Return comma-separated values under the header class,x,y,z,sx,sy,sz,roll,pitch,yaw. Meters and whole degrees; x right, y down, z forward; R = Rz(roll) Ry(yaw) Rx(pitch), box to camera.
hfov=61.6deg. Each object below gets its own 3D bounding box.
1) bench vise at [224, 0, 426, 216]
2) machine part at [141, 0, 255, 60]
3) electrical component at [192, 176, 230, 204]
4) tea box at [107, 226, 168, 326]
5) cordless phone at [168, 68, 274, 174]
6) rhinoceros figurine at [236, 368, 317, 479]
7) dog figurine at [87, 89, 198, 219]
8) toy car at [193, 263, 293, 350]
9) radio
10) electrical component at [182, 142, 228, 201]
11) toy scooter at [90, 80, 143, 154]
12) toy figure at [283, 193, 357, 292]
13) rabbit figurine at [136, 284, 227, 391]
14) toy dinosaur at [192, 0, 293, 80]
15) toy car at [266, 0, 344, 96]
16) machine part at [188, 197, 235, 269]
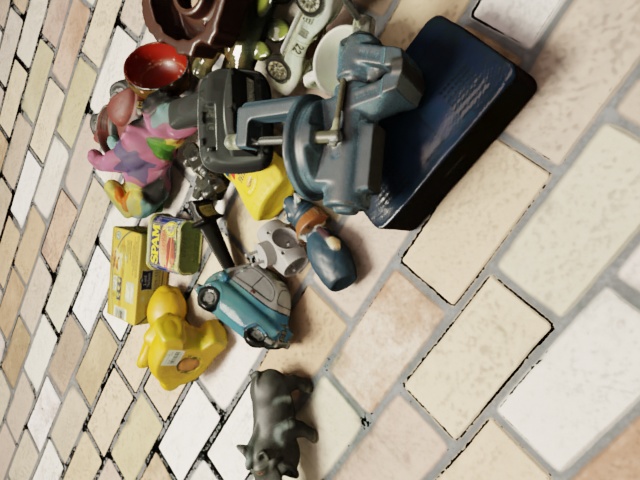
class,x,y,z,sx,sy,sz,roll,pitch,yaw
bench vise,-0.010,-0.140,0.610,0.241,0.129,0.223,3,95,32
machine part,-0.172,-0.343,0.748,0.180,0.056,0.179,6,101,32
electrical component,-0.183,-0.099,0.902,0.063,0.021,0.094,42,116,30
tea box,-0.337,0.063,0.998,0.098,0.068,0.169,14,99,37
cordless phone,-0.158,-0.161,0.773,0.184,0.088,0.146,-6,84,35
rhinoceros figurine,-0.064,0.279,0.760,0.073,0.112,0.190,-8,79,36
dog figurine,-0.271,-0.146,0.917,0.219,0.108,0.191,-16,111,22
toy car,-0.099,0.088,0.793,0.162,0.109,0.103,32,87,25
radio,0.120,-0.131,0.630,0.229,0.073,0.131,-51,61,25
electrical component,-0.184,-0.107,0.849,0.045,0.078,0.102,-40,66,6
toy scooter,-0.375,-0.208,1.020,0.184,0.075,0.135,-29,73,39
toy figure,-0.003,-0.001,0.740,0.064,0.057,0.154,-43,61,24
rabbit figurine,-0.248,0.158,0.922,0.173,0.122,0.162,57,133,39
toy dinosaur,-0.126,-0.400,0.805,0.199,0.105,0.471,-17,88,32
toy car,-0.014,-0.273,0.696,0.056,0.073,0.201,34,143,-5
machine part,-0.165,-0.003,0.854,0.039,0.084,0.138,-23,97,9
